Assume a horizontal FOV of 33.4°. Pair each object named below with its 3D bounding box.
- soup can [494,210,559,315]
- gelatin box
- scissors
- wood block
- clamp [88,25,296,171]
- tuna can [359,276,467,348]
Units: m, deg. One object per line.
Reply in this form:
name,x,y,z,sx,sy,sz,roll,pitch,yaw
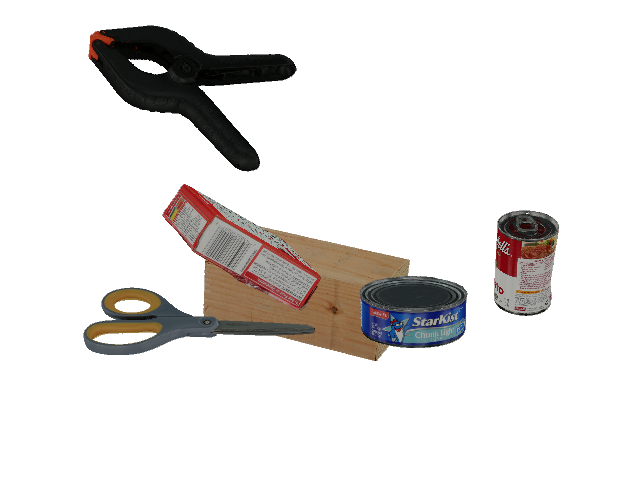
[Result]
soup can,0.234,0.026,1.216,0.068,0.102,0.068,-2,30,1
gelatin box,-0.051,0.004,0.688,0.089,0.030,0.073,32,4,-29
scissors,-0.114,0.068,0.970,0.201,0.016,0.096,-7,34,-13
wood block,-0.017,0.054,1.177,0.206,0.091,0.090,13,24,19
clamp,-0.104,-0.138,0.886,0.171,0.120,0.039,30,-39,-1
tuna can,0.074,0.057,0.854,0.086,0.034,0.086,-1,15,0
